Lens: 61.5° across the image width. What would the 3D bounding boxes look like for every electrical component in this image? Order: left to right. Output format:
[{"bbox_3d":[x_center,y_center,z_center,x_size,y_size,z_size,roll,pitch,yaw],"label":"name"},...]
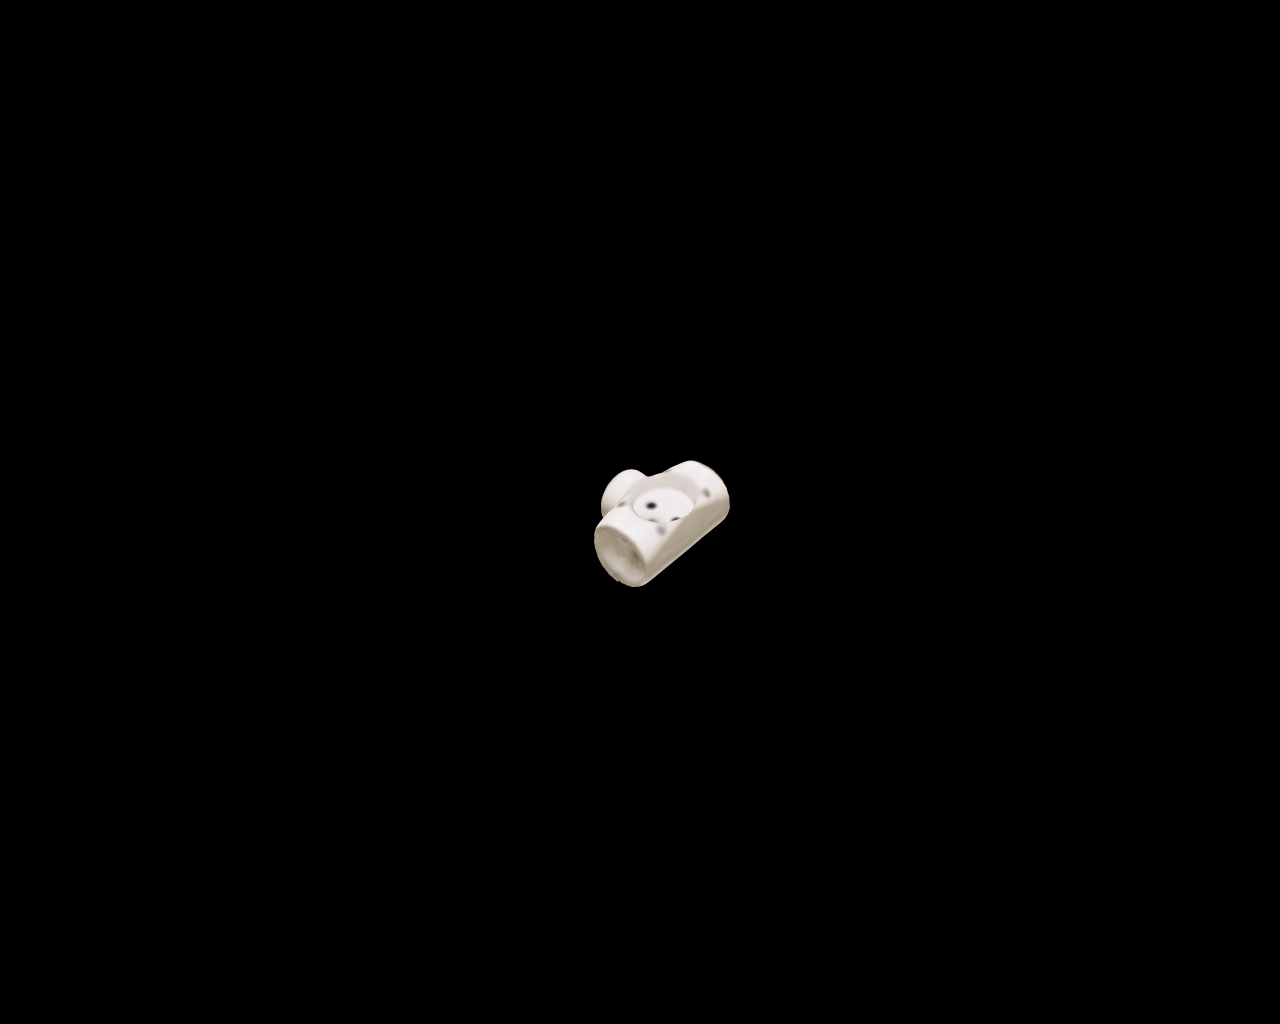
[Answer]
[{"bbox_3d":[0.001,-0.003,0.650,0.079,0.044,0.077,33,54,29],"label":"electrical component"}]
